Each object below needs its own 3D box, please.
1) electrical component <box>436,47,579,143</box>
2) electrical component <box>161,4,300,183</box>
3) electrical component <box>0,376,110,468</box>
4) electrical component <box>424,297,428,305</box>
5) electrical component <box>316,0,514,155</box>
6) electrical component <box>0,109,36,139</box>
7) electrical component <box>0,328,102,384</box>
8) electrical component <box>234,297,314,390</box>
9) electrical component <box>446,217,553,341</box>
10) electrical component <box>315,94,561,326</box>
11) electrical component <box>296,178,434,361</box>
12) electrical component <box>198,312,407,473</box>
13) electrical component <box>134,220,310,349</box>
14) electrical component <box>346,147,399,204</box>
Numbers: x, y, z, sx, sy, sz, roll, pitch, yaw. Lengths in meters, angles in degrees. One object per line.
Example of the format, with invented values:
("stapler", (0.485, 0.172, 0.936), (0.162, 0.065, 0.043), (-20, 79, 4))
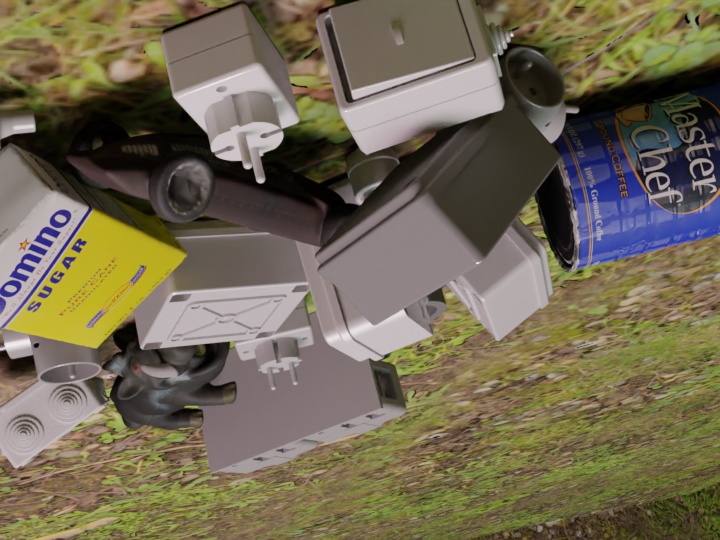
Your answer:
("electrical component", (0.099, -0.096, 0.663), (0.079, 0.043, 0.077), (-1, 155, -32))
("electrical component", (-0.061, -0.081, 0.549), (0.047, 0.076, 0.065), (-18, 159, 9))
("electrical component", (-0.256, 0.116, 0.886), (0.100, 0.048, 0.100), (-36, -178, -10))
("electrical component", (0.030, 0.004, 0.833), (0.064, 0.081, 0.042), (-39, 165, -15))
("electrical component", (0.032, -0.111, 0.556), (0.096, 0.061, 0.061), (-18, 159, 8))
("electrical component", (-0.196, -0.073, 0.543), (0.061, 0.035, 0.035), (-9, 158, -21))
("electrical component", (-0.225, 0.040, 0.749), (0.079, 0.077, 0.043), (-11, 159, -8))
("electrical component", (-0.071, 0.063, 0.907), (0.066, 0.076, 0.047), (-13, 159, -4))
("electrical component", (0.078, -0.017, 0.749), (0.056, 0.108, 0.108), (-39, 158, -2))
("electrical component", (0.043, -0.034, 0.611), (0.109, 0.056, 0.108), (-34, -168, 50))
("electrical component", (0.000, 0.000, 0.745), (0.057, 0.113, 0.078), (-23, 158, 13))
("electrical component", (-0.057, 0.111, 0.999), (0.186, 0.105, 0.060), (-24, 157, 23))
("electrical component", (-0.103, 0.011, 0.784), (0.109, 0.056, 0.108), (-4, 157, -26))
("electrical component", (0.013, -0.050, 0.698), (0.035, 0.061, 0.035), (-13, 159, -5))
